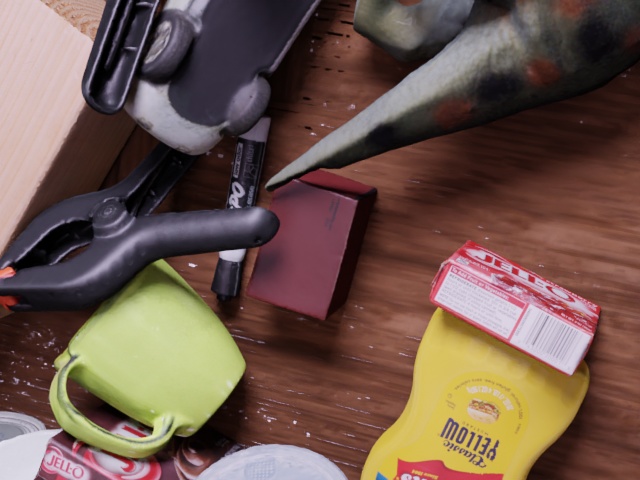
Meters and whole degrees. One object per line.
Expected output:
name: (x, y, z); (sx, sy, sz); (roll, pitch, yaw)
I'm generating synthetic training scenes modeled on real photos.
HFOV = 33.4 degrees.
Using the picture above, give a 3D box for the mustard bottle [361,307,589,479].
mustard bottle: (0.077, 0.138, 0.634); (0.096, 0.058, 0.192); (25, 106, 7)

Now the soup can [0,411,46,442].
soup can: (-0.224, 0.176, 0.729); (0.068, 0.068, 0.102); (10, 101, 15)

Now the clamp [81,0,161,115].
clamp: (-0.086, -0.176, 0.585); (0.165, 0.036, 0.210); (-40, 48, 21)

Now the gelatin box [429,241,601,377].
gelatin box: (0.110, 0.035, 0.599); (0.089, 0.073, 0.030); (28, 105, 12)

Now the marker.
marker: (-0.050, -0.019, 0.669); (0.020, 0.020, 0.121); (14, 103, 15)

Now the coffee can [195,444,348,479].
coffee can: (-0.021, 0.203, 0.621); (0.103, 0.102, 0.140); (4, 132, 17)

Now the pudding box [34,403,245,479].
pudding box: (-0.109, 0.140, 0.663); (0.090, 0.113, 0.039); (28, 104, 10)

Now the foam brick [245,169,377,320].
foam brick: (-0.004, 0.001, 0.641); (0.053, 0.051, 0.078); (19, 104, 12)

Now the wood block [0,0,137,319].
wood block: (-0.191, -0.054, 0.670); (0.091, 0.090, 0.206); (37, 108, 9)

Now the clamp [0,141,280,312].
clamp: (-0.108, -0.003, 0.620); (0.171, 0.039, 0.120); (-36, 42, -9)
